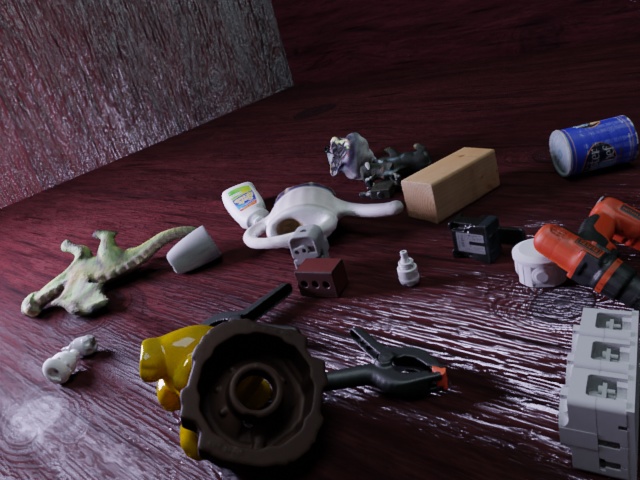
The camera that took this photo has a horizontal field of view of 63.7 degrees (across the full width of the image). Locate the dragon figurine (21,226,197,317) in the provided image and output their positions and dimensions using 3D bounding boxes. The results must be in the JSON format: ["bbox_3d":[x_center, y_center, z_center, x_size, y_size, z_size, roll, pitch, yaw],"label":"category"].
[{"bbox_3d":[-0.483,0.084,1.160,0.409,0.119,0.249,-16,38,6],"label":"dragon figurine"}]

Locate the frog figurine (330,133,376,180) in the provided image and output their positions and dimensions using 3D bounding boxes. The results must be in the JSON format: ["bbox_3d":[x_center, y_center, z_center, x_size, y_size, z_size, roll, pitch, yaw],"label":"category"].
[{"bbox_3d":[0.114,-0.231,1.447,0.159,0.140,0.120,5,-32,-36],"label":"frog figurine"}]

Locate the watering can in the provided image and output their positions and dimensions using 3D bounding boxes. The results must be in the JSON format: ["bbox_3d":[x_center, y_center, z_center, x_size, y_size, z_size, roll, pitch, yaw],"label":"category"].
[{"bbox_3d":[0.003,-0.057,1.129,0.347,0.102,0.228,-14,23,7],"label":"watering can"}]
